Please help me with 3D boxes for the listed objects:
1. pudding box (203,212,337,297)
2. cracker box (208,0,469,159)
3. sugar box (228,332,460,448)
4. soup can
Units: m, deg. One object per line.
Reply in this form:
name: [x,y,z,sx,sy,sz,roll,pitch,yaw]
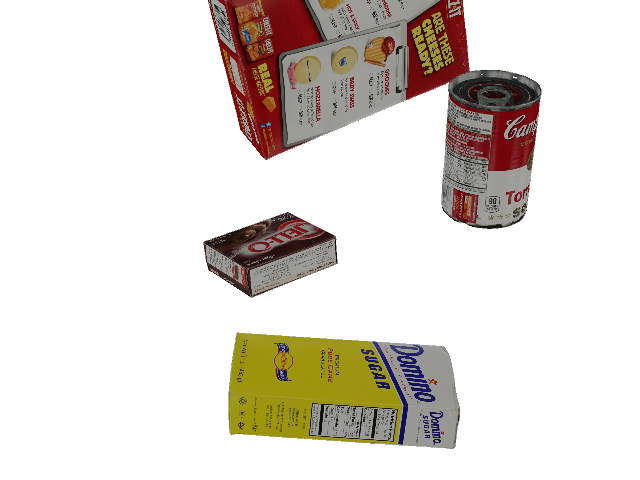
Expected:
pudding box: [-0.052,0.013,1.121,0.113,0.039,0.090,-23,29,-29]
cracker box: [0.017,-0.188,0.936,0.213,0.164,0.072,-25,42,-13]
sugar box: [0.017,0.117,0.844,0.176,0.048,0.093,1,27,-1]
soup can: [0.127,-0.068,0.804,0.068,0.102,0.068,0,31,0]
